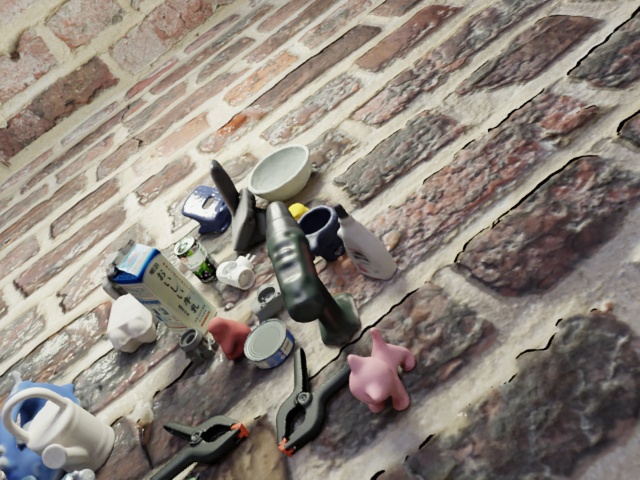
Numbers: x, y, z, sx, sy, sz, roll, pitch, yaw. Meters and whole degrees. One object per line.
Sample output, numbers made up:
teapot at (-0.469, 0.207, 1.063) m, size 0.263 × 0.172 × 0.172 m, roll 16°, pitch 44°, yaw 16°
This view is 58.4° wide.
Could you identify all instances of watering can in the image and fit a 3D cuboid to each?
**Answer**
watering can at (-0.458, 0.330, 0.999) m, size 0.172 × 0.195 × 0.101 m, roll 7°, pitch 53°, yaw 43°

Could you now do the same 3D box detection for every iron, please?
iron at (-0.546, 0.369, 1.070) m, size 0.118 × 0.142 × 0.258 m, roll -29°, pitch 36°, yaw 9°

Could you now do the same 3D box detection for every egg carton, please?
egg carton at (-0.401, 0.170, 1.243) m, size 0.107 × 0.070 × 0.150 m, roll -28°, pitch 36°, yaw 9°

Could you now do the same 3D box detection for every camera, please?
camera at (-0.459, 0.059, 1.389) m, size 0.143 × 0.101 × 0.136 m, roll -34°, pitch 36°, yaw 2°

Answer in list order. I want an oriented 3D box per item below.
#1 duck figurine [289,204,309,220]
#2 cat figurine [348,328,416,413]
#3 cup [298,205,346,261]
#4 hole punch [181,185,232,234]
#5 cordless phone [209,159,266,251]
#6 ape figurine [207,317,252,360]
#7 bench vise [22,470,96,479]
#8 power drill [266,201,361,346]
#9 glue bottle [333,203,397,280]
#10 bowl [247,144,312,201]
duck figurine at (-0.033, -0.033, 1.164) m, size 0.077 × 0.086 × 0.104 m, roll -29°, pitch 36°, yaw 9°
cat figurine at (0.079, 0.183, 0.801) m, size 0.067 × 0.118 × 0.128 m, roll -14°, pitch 41°, yaw 27°
cup at (0.010, 0.004, 1.080) m, size 0.091 × 0.095 × 0.117 m, roll -20°, pitch 38°, yaw 20°
hole punch at (-0.266, -0.080, 1.400) m, size 0.100 × 0.091 × 0.109 m, roll -5°, pitch 46°, yaw 35°
cordless phone at (-0.197, -0.079, 1.263) m, size 0.094 × 0.186 × 0.147 m, roll -29°, pitch 36°, yaw 9°
ape figurine at (-0.169, 0.171, 1.036) m, size 0.076 × 0.092 × 0.077 m, roll -23°, pitch 38°, yaw 17°
bench vise at (-0.464, 0.401, 0.901) m, size 0.207 × 0.220 × 0.121 m, roll -41°, pitch 36°, yaw -8°
power drill at (-0.017, 0.066, 0.933) m, size 0.075 × 0.209 × 0.229 m, roll -29°, pitch 36°, yaw 9°
glue bottle at (0.065, -0.001, 0.974) m, size 0.077 × 0.174 × 0.037 m, roll 9°, pitch 55°, yaw 44°
bowl at (-0.082, -0.145, 1.341) m, size 0.167 × 0.075 × 0.167 m, roll -22°, pitch 38°, yaw 18°
